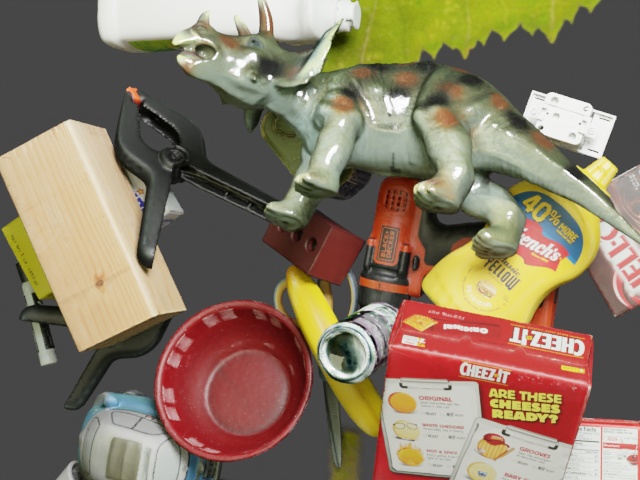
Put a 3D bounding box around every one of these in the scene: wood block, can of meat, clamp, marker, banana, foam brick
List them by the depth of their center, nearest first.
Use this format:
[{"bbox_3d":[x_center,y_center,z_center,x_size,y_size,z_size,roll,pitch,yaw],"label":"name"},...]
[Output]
[{"bbox_3d":[0.016,0.112,1.016,0.037,0.069,0.198,-29,86,-3],"label":"banana"},{"bbox_3d":[-0.001,-0.087,1.037,0.057,0.083,0.102,-41,78,12],"label":"can of meat"},{"bbox_3d":[-0.007,0.001,1.039,0.078,0.051,0.053,34,98,42],"label":"foam brick"},{"bbox_3d":[-0.225,-0.003,1.055,0.091,0.090,0.206,-26,84,11],"label":"wood block"},{"bbox_3d":[-0.153,-0.067,1.070,0.210,0.164,0.036,50,143,19],"label":"clamp"},{"bbox_3d":[-0.230,0.088,1.120,0.171,0.039,0.120,-35,96,7],"label":"clamp"},{"bbox_3d":[-0.308,0.077,1.159,0.020,0.020,0.121,-18,83,15],"label":"marker"}]

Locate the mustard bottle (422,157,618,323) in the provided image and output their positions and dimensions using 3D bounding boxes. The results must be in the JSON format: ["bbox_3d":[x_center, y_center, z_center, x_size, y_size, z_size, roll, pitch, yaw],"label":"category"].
[{"bbox_3d":[0.185,0.004,0.930,0.096,0.058,0.192,45,101,14],"label":"mustard bottle"}]

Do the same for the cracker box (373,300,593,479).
[{"bbox_3d":[0.135,0.163,0.930,0.164,0.072,0.214,10,128,9],"label":"cracker box"}]

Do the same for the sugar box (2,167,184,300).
[{"bbox_3d":[-0.241,-0.020,1.128,0.176,0.048,0.093,-34,79,14],"label":"sugar box"}]

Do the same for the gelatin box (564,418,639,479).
[{"bbox_3d":[0.257,0.209,0.978,0.073,0.030,0.089,0,88,18],"label":"gelatin box"}]

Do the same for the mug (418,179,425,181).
[{"bbox_3d":[0.087,-0.113,1.013,0.117,0.081,0.093,41,100,14],"label":"mug"}]

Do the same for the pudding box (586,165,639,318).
[{"bbox_3d":[0.281,0.001,0.972,0.090,0.039,0.113,-31,80,14],"label":"pudding box"}]

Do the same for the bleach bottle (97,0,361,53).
[{"bbox_3d":[-0.086,-0.222,1.058,0.251,0.102,0.068,3,92,18],"label":"bleach bottle"}]

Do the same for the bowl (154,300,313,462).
[{"bbox_3d":[-0.079,0.144,1.054,0.162,0.055,0.162,-6,66,13],"label":"bowl"}]

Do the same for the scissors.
[{"bbox_3d":[-0.009,0.120,1.068,0.096,0.016,0.202,9,91,18],"label":"scissors"}]

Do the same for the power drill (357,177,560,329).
[{"bbox_3d":[0.129,0.041,1.008,0.188,0.057,0.184,10,94,16],"label":"power drill"}]
